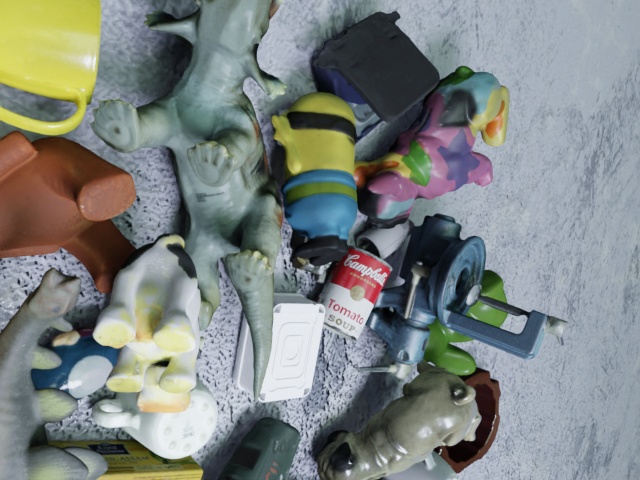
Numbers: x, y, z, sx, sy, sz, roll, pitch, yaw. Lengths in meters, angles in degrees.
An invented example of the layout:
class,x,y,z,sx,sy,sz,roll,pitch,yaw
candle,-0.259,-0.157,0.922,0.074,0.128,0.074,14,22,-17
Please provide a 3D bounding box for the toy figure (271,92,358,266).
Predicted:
class,x,y,z,sx,sy,sz,roll,pitch,yaw
toy figure,0.002,-0.068,0.570,0.089,0.082,0.180,-8,72,-1

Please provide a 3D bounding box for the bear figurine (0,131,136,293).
class,x,y,z,sx,sy,sz,roll,pitch,yaw
bear figurine,-0.244,-0.002,0.378,0.196,0.132,0.120,-31,147,-38

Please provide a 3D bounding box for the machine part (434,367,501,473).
class,x,y,z,sx,sy,sz,roll,pitch,yaw
machine part,0.232,0.294,0.895,0.179,0.056,0.179,-9,105,-38

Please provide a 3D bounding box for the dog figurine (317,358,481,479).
class,x,y,z,sx,sy,sz,roll,pitch,yaw
dog figurine,0.098,0.252,0.693,0.190,0.121,0.172,-21,147,-32

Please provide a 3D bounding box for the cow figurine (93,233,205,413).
class,x,y,z,sx,sy,sz,roll,pitch,yaw
cow figurine,-0.130,0.074,0.436,0.068,0.098,0.167,6,140,-8

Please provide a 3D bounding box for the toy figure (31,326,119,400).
class,x,y,z,sx,sy,sz,roll,pitch,yaw
toy figure,-0.193,0.099,0.492,0.154,0.058,0.064,-29,156,-34

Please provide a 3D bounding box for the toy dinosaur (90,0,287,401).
class,x,y,z,sx,sy,sz,roll,pitch,yaw
toy dinosaur,-0.085,-0.053,0.504,0.192,0.131,0.404,-68,159,-53

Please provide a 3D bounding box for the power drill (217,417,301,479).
class,x,y,z,sx,sy,sz,roll,pitch,yaw
power drill,-0.066,0.340,0.617,0.207,0.086,0.232,50,50,-34

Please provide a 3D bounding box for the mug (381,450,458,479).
class,x,y,z,sx,sy,sz,roll,pitch,yaw
mug,0.152,0.340,0.803,0.081,0.107,0.109,-20,114,-37

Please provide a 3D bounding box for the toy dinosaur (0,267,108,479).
class,x,y,z,sx,sy,sz,roll,pitch,yaw
toy dinosaur,-0.276,0.220,0.365,0.198,0.105,0.471,34,97,-16

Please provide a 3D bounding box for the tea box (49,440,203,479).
class,x,y,z,sx,sy,sz,roll,pitch,yaw
tea box,-0.208,0.246,0.502,0.169,0.068,0.098,20,88,-42

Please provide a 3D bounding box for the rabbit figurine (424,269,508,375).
class,x,y,z,sx,sy,sz,roll,pitch,yaw
rabbit figurine,0.179,0.122,0.796,0.170,0.121,0.158,-31,127,-11

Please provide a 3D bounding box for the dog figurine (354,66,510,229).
class,x,y,z,sx,sy,sz,roll,pitch,yaw
dog figurine,0.123,-0.114,0.671,0.219,0.109,0.191,-16,125,-33

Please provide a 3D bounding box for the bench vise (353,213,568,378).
class,x,y,z,sx,sy,sz,roll,pitch,yaw
bench vise,0.171,0.089,0.662,0.128,0.241,0.223,30,81,-55

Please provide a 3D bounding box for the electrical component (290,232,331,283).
class,x,y,z,sx,sy,sz,roll,pitch,yaw
electrical component,0.000,-0.003,0.637,0.078,0.045,0.102,24,84,-40

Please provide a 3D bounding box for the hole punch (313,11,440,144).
class,x,y,z,sx,sy,sz,roll,pitch,yaw
hole punch,0.057,-0.187,0.630,0.142,0.092,0.115,-40,93,-24
